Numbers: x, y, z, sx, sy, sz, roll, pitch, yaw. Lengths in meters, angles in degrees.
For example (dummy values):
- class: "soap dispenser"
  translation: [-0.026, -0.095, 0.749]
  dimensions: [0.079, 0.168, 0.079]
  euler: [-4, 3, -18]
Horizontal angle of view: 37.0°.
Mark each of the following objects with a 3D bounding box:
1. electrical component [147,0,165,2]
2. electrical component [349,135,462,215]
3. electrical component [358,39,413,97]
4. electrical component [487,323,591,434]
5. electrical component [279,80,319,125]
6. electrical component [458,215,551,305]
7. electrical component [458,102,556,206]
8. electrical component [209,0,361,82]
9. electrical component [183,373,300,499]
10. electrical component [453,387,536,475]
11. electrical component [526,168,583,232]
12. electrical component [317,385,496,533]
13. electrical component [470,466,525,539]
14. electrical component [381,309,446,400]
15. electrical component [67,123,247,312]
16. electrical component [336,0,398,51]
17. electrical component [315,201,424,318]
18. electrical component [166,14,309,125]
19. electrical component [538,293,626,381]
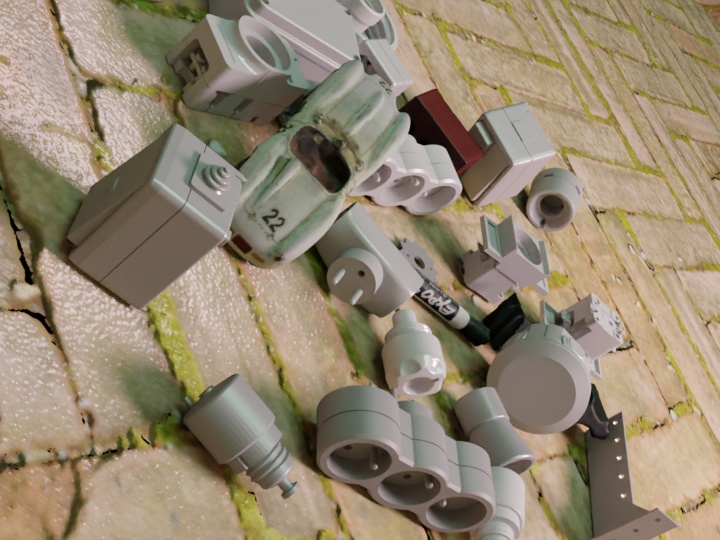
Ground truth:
- class: "electrical component"
  translation: [-0.171, -0.255, 0.799]
  dimensions: [0.099, 0.064, 0.099]
  euler: [23, 40, -21]
- class: "electrical component"
  translation: [0.023, -0.097, 0.897]
  dimensions: [0.138, 0.052, 0.073]
  euler: [12, 50, -48]
- class: "electrical component"
  translation: [0.012, -0.163, 0.935]
  dimensions: [0.047, 0.066, 0.077]
  euler: [57, 30, 5]
- class: "electrical component"
  translation: [0.144, 0.085, 0.853]
  dimensions: [0.080, 0.080, 0.051]
  euler: [51, 25, -4]
- class: "electrical component"
  translation: [-0.033, -0.128, 0.859]
  dimensions: [0.062, 0.043, 0.043]
  euler: [-3, 62, -57]
- class: "electrical component"
  translation: [0.124, -0.006, 0.934]
  dimensions: [0.081, 0.064, 0.042]
  euler: [35, 34, -30]
- class: "electrical component"
  translation: [0.128, -0.105, 1.027]
  dimensions: [0.061, 0.096, 0.061]
  euler: [-18, 72, -30]
- class: "electrical component"
  translation: [-0.060, -0.194, 0.870]
  dimensions: [0.113, 0.057, 0.078]
  euler: [25, 41, -36]
- class: "electrical component"
  translation: [-0.063, 0.093, 0.593]
  dimensions: [0.078, 0.040, 0.040]
  euler: [50, 30, -5]
- class: "electrical component"
  translation: [0.096, 0.119, 0.789]
  dimensions: [0.044, 0.044, 0.065]
  euler: [14, 43, -48]
- class: "electrical component"
  translation: [0.202, -0.072, 1.121]
  dimensions: [0.055, 0.055, 0.047]
  euler: [47, 34, -11]
- class: "electrical component"
  translation: [0.030, 0.110, 0.694]
  dimensions: [0.138, 0.052, 0.073]
  euler: [33, 35, -31]
- class: "electrical component"
  translation: [0.092, 0.170, 0.731]
  dimensions: [0.040, 0.040, 0.078]
  euler: [41, 32, -21]
- class: "electrical component"
  translation: [0.036, 0.057, 0.767]
  dimensions: [0.043, 0.043, 0.062]
  euler: [28, 37, -37]
- class: "electrical component"
  translation: [-0.111, -0.035, 0.600]
  dimensions: [0.061, 0.096, 0.061]
  euler: [39, 33, -23]
- class: "electrical component"
  translation: [-0.012, -0.227, 0.972]
  dimensions: [0.108, 0.060, 0.108]
  euler: [35, 35, -29]
- class: "electrical component"
  translation: [0.000, 0.000, 0.773]
  dimensions: [0.077, 0.044, 0.079]
  euler: [50, 31, -7]
- class: "electrical component"
  translation: [-0.086, -0.148, 0.793]
  dimensions: [0.089, 0.056, 0.050]
  euler: [4, 56, -53]
- class: "electrical component"
  translation: [0.202, 0.057, 0.978]
  dimensions: [0.081, 0.064, 0.042]
  euler: [38, 33, -24]
